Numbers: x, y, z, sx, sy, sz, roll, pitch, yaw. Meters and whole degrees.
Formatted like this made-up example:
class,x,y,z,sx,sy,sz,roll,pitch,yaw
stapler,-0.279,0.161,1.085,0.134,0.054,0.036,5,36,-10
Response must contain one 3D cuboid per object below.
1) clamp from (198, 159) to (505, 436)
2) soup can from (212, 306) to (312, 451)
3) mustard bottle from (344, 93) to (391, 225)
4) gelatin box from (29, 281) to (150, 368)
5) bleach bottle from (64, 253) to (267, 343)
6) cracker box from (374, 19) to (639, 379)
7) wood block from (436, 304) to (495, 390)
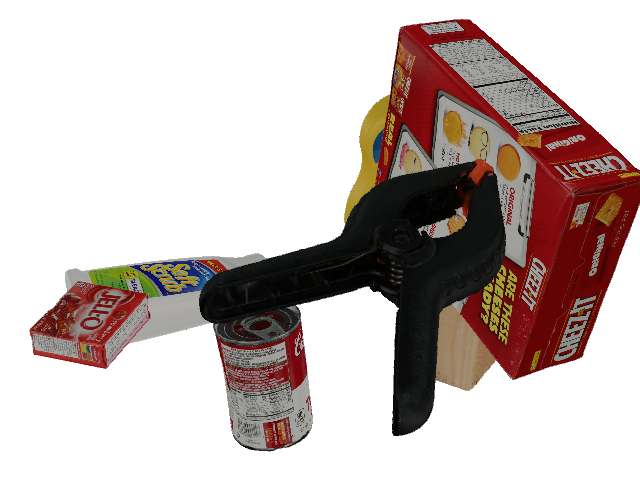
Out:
class,x,y,z,sx,sy,sz,roll,pitch,yaw
clamp,0.042,0.019,0.505,0.171,0.039,0.120,-34,60,-30
soup can,-0.044,0.105,0.836,0.068,0.102,0.068,-5,26,2
mustard bottle,0.086,-0.092,1.096,0.096,0.192,0.058,3,26,-14
gelatin box,-0.204,0.073,0.953,0.073,0.030,0.089,9,31,16
bleach bottle,-0.152,0.056,1.200,0.250,0.068,0.103,-12,36,-17
cracker box,0.123,-0.036,0.763,0.072,0.164,0.214,-13,44,-24
wood block,0.159,0.052,1.214,0.090,0.206,0.090,16,26,24
